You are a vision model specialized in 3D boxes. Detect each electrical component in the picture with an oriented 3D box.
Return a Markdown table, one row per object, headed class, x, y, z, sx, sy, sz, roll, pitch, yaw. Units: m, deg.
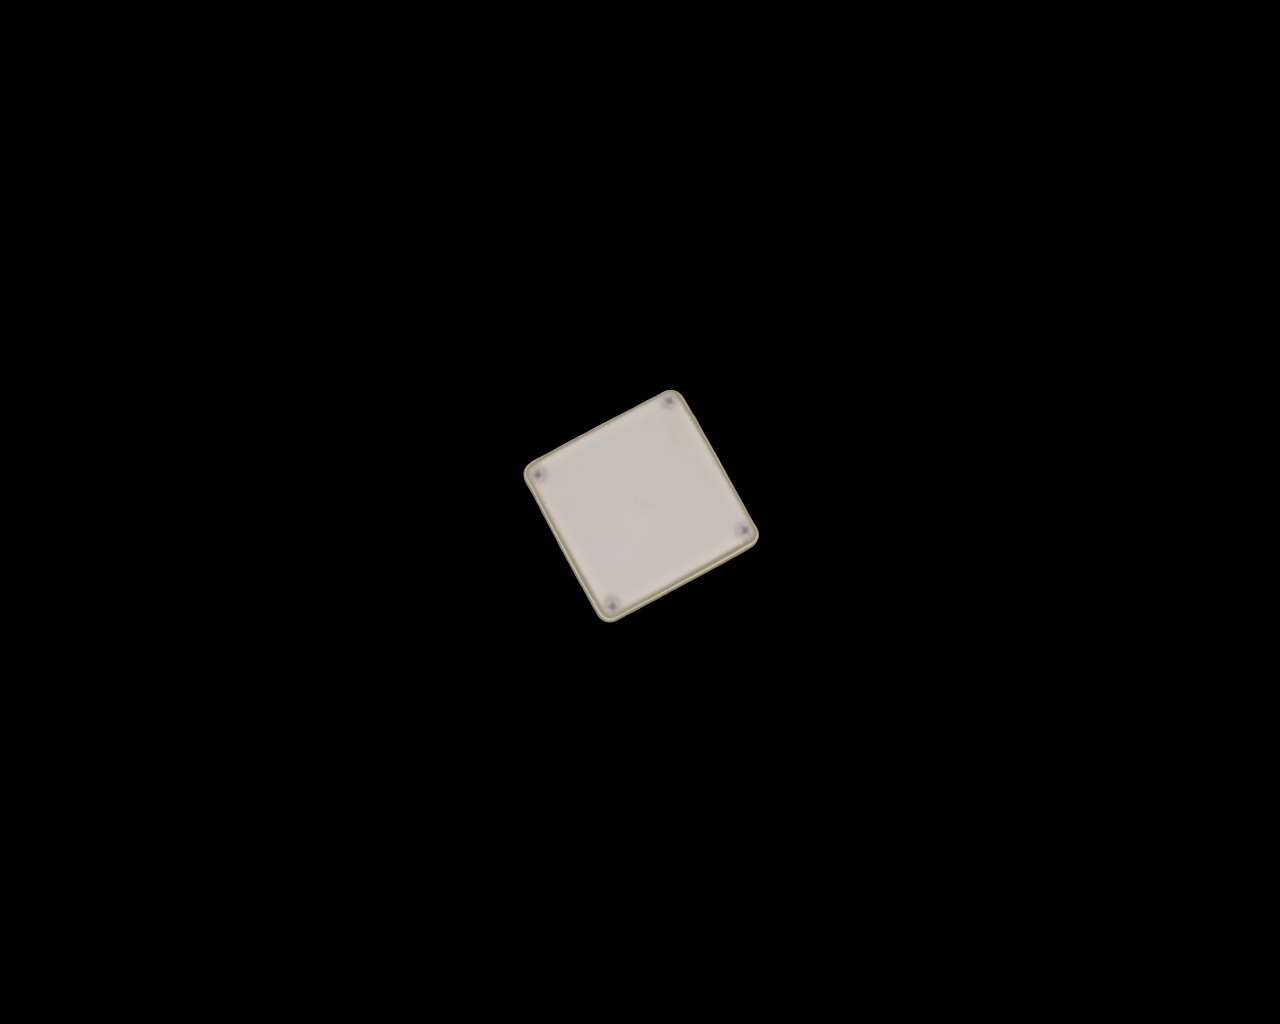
| class | x | y | z | sx | sy | sz | roll | pitch | yaw |
| --- | --- | --- | --- | --- | --- | --- | --- | --- | --- |
| electrical component | 0.001 | -0.003 | 0.650 | 0.109 | 0.108 | 0.056 | -28 | -7 | -4 |
